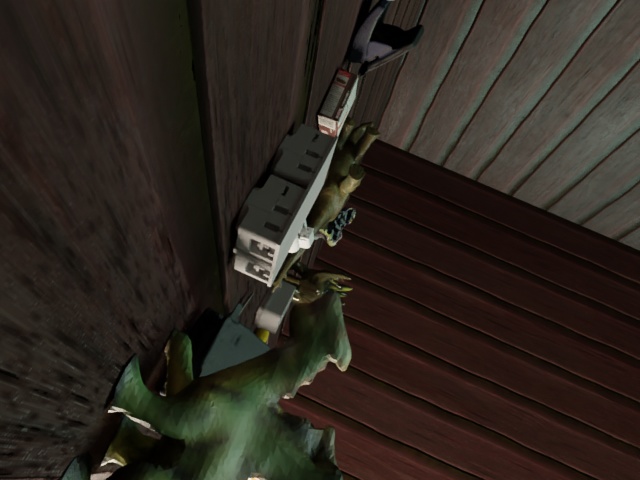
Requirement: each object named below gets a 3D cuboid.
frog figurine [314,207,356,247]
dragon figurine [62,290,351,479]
[{"bbox_3d":[0.004,-0.069,1.369,0.161,0.122,0.136,40,-60,56],"label":"frog figurine"},{"bbox_3d":[-0.086,0.225,0.455,0.120,0.243,0.417,118,-5,-70],"label":"dragon figurine"}]
